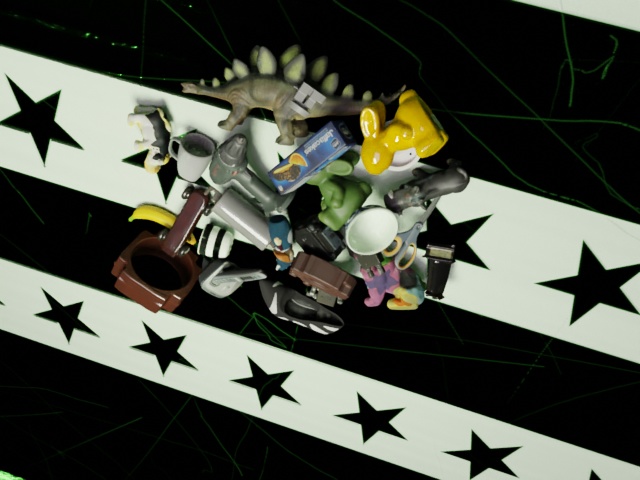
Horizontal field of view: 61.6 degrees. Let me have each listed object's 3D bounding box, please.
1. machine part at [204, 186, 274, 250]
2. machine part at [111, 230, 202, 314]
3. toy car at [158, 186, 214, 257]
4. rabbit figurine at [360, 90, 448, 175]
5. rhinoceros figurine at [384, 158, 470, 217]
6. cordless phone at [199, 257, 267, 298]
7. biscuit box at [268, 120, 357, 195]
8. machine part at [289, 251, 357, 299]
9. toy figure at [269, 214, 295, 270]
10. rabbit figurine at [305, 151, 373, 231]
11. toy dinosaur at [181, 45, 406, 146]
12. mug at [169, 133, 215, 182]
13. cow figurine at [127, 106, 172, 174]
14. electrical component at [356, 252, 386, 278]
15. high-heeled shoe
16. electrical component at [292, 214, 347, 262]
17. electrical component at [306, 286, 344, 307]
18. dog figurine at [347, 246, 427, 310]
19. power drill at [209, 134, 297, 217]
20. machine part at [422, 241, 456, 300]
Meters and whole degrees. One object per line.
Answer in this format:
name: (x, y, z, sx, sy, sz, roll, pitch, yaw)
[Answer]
machine part: (-0.188, -0.054, 1.364, 0.243, 0.079, 0.079, 39, 125, -9)
machine part: (-0.440, 0.085, 1.457, 0.201, 0.201, 0.087, 37, 128, -9)
toy car: (-0.351, -0.046, 1.409, 0.089, 0.053, 0.202, 34, 108, 4)
rabbit figurine: (0.146, -0.205, 1.071, 0.173, 0.122, 0.162, -38, 98, 29)
rhinoceros figurine: (0.234, -0.108, 1.177, 0.190, 0.112, 0.073, -18, 118, 18)
cordless phone: (-0.217, 0.100, 1.447, 0.184, 0.089, 0.146, -4, 158, 16)
biscuit box: (-0.018, -0.175, 1.143, 0.203, 0.059, 0.063, -34, 87, 33)
machine part: (0.007, 0.091, 1.340, 0.179, 0.056, 0.179, 25, 168, 6)
toy figure: (-0.093, 0.012, 1.324, 0.058, 0.064, 0.154, 20, 134, 35)
rabbit figurine: (0.024, -0.130, 1.220, 0.170, 0.121, 0.159, 42, 121, -13)
toy dinosaur: (-0.064, -0.305, 1.143, 0.472, 0.105, 0.198, 10, 122, 1)
mug: (-0.319, -0.198, 1.306, 0.109, 0.081, 0.107, 22, 136, -7)
cow figurine: (-0.399, -0.241, 1.313, 0.098, 0.068, 0.167, 0, 124, 10)
electrical component: (0.115, 0.041, 1.250, 0.063, 0.021, 0.094, -24, 96, 45)
high-heeled shoe: (-0.048, 0.179, 1.459, 0.145, 0.086, 0.248, -6, 142, 44)
electrical component: (-0.003, -0.004, 1.318, 0.114, 0.058, 0.134, 48, 154, -17)
electrical component: (0.017, 0.145, 1.453, 0.102, 0.045, 0.078, 22, 125, 2)
dog figurine: (0.164, 0.056, 1.313, 0.192, 0.108, 0.219, 3, 121, 16)
power drill: (-0.159, -0.145, 1.249, 0.207, 0.086, 0.232, 33, 157, -22)
machine part: (0.285, 0.075, 1.301, 0.084, 0.039, 0.138, 6, 92, 6)
